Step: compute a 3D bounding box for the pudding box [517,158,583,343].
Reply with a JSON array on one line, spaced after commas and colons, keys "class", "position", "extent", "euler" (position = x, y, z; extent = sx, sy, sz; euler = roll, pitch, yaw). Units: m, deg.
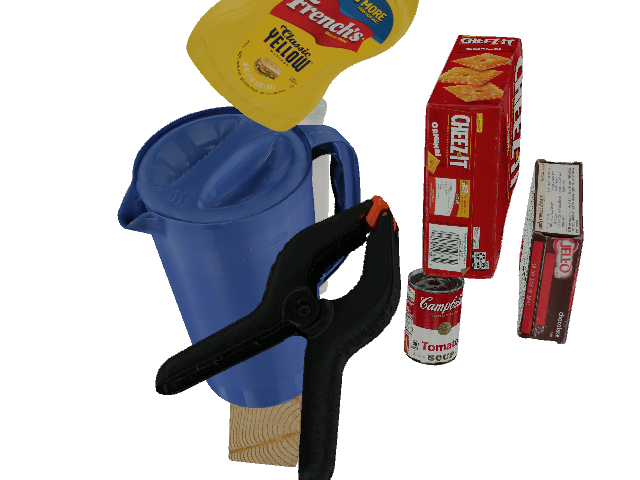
[{"class": "pudding box", "position": [0.167, 0.005, 0.771], "extent": [0.039, 0.090, 0.113], "euler": [7, 33, 7]}]

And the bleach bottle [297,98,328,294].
[{"class": "bleach bottle", "position": [-0.028, -0.068, 1.203], "extent": [0.067, 0.251, 0.103], "euler": [-8, 23, -40]}]

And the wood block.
[{"class": "wood block", "position": [-0.059, 0.216, 1.441], "extent": [0.091, 0.090, 0.206], "euler": [5, 15, 5]}]

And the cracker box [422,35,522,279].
[{"class": "cracker box", "position": [0.146, -0.084, 0.994], "extent": [0.072, 0.164, 0.213], "euler": [5, 27, 14]}]

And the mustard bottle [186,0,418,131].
[{"class": "mustard bottle", "position": [0.006, -0.154, 0.690], "extent": [0.096, 0.058, 0.192], "euler": [41, -53, -19]}]

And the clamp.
[{"class": "clamp", "position": [-0.001, 0.056, 0.611], "extent": [0.120, 0.171, 0.039], "euler": [40, -6, 19]}]

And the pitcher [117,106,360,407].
[{"class": "pitcher", "position": [-0.051, 0.019, 0.859], "extent": [0.149, 0.243, 0.145], "euler": [9, 47, 16]}]

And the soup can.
[{"class": "soup can", "position": [0.137, 0.092, 1.303], "extent": [0.068, 0.102, 0.068], "euler": [1, 24, -1]}]
